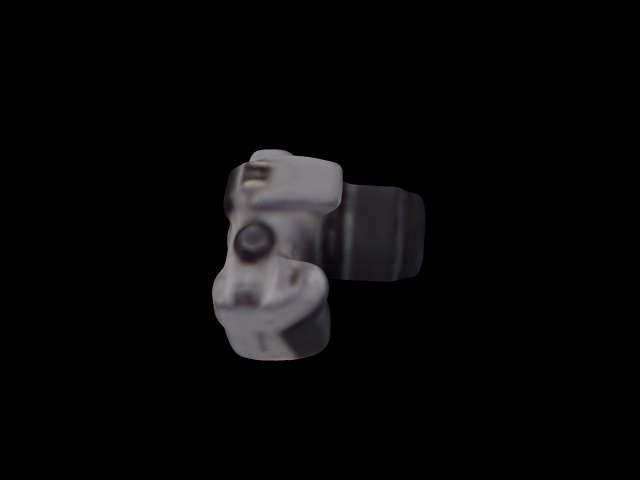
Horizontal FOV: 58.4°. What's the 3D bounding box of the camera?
[{"bbox_3d":[0.004,0.001,0.400,0.136,0.101,0.143,3,56,2],"label":"camera"}]
